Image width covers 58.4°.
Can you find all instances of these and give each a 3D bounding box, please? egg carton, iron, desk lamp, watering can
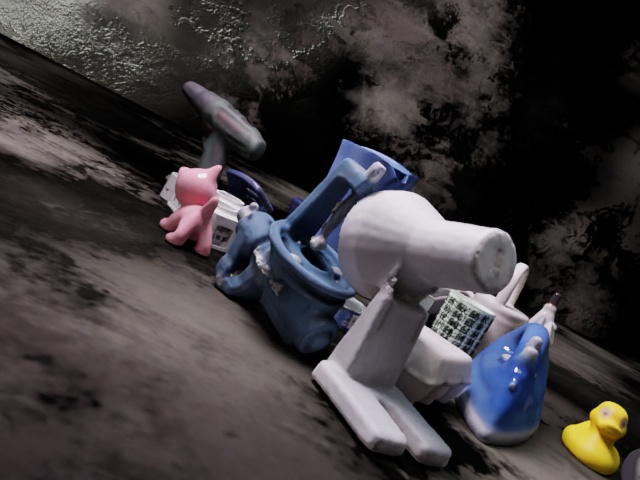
[{"bbox_3d":[0.113,0.144,0.676,0.107,0.069,0.151,33,9,35],"label":"egg carton"},{"bbox_3d":[0.257,0.169,0.745,0.118,0.141,0.259,30,8,18],"label":"iron"},{"bbox_3d":[0.086,0.066,0.559,0.118,0.213,0.202,23,9,-32],"label":"desk lamp"},{"bbox_3d":[0.313,0.132,0.984,0.172,0.194,0.101,29,8,7],"label":"watering can"}]

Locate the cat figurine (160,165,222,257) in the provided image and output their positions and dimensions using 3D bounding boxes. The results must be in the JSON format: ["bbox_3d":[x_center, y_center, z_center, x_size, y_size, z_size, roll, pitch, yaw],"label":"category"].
[{"bbox_3d":[-0.174,-0.055,0.813,0.067,0.118,0.127,23,9,-32],"label":"cat figurine"}]

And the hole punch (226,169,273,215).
[{"bbox_3d":[-0.155,-0.090,1.206,0.108,0.091,0.101,32,9,28],"label":"hole punch"}]

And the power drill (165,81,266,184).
[{"bbox_3d":[-0.235,-0.198,1.203,0.229,0.208,0.076,30,8,14],"label":"power drill"}]

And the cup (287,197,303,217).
[{"bbox_3d":[-0.028,-0.029,1.232,0.118,0.095,0.091,20,11,-44],"label":"cup"}]

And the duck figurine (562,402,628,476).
[{"bbox_3d":[0.386,0.262,0.786,0.077,0.086,0.105,30,8,17],"label":"duck figurine"}]

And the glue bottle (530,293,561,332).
[{"bbox_3d":[0.441,0.184,1.161,0.078,0.173,0.037,31,8,24],"label":"glue bottle"}]

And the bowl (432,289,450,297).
[{"bbox_3d":[0.236,0.111,1.299,0.167,0.075,0.167,27,8,-4],"label":"bowl"}]

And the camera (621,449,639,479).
[{"bbox_3d":[0.445,0.296,0.710,0.137,0.101,0.143,27,8,-7],"label":"camera"}]

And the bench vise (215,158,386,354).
[{"bbox_3d":[-0.028,-0.011,0.650,0.206,0.220,0.122,31,8,24],"label":"bench vise"}]

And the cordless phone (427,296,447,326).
[{"bbox_3d":[0.281,0.100,1.113,0.148,0.185,0.093,19,11,-47],"label":"cordless phone"}]
